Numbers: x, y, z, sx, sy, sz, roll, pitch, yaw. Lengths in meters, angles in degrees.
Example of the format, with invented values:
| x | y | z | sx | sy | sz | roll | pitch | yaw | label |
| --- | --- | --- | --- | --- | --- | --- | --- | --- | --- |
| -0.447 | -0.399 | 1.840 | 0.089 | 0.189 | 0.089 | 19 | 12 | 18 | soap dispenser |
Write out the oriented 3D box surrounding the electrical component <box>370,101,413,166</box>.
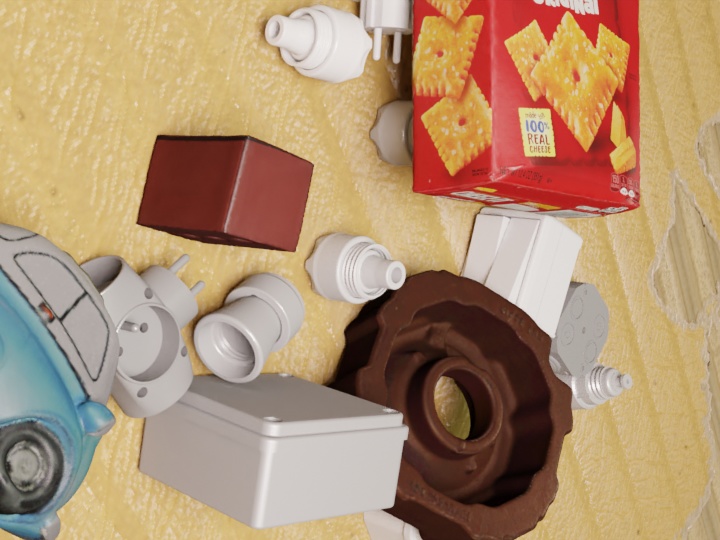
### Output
| x | y | z | sx | sy | sz | roll | pitch | yaw | label |
| --- | --- | --- | --- | --- | --- | --- | --- | --- | --- |
| 0.041 | -0.088 | 0.699 | 0.043 | 0.062 | 0.043 | -9 | 102 | -45 | electrical component |

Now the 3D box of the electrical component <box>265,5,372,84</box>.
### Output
| x | y | z | sx | sy | sz | roll | pitch | yaw | label |
| --- | --- | --- | --- | --- | --- | --- | --- | --- | --- |
| -0.027 | -0.135 | 0.635 | 0.062 | 0.043 | 0.043 | 4 | 93 | -45 | electrical component |

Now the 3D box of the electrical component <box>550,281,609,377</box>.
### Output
| x | y | z | sx | sy | sz | roll | pitch | yaw | label |
| --- | --- | --- | --- | --- | --- | --- | --- | --- | --- |
| 0.155 | 0.044 | 0.846 | 0.080 | 0.051 | 0.080 | -9 | 102 | -45 | electrical component |

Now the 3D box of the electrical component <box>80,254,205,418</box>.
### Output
| x | y | z | sx | sy | sz | roll | pitch | yaw | label |
| --- | --- | --- | --- | --- | --- | --- | --- | --- | --- |
| -0.113 | 0.024 | 0.570 | 0.079 | 0.044 | 0.077 | -47 | 127 | -31 | electrical component |

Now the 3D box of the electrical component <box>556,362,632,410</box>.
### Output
| x | y | z | sx | sy | sz | roll | pitch | yaw | label |
| --- | --- | --- | --- | --- | --- | --- | --- | --- | --- |
| 0.184 | 0.092 | 0.869 | 0.040 | 0.078 | 0.040 | 8 | 77 | -39 | electrical component |

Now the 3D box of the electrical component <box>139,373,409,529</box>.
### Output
| x | y | z | sx | sy | sz | roll | pitch | yaw | label |
| --- | --- | --- | --- | --- | --- | --- | --- | --- | --- |
| -0.049 | 0.097 | 0.602 | 0.109 | 0.109 | 0.056 | 4 | 96 | -46 | electrical component |

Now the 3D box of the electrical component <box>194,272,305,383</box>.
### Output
| x | y | z | sx | sy | sz | roll | pitch | yaw | label |
| --- | --- | --- | --- | --- | --- | --- | --- | --- | --- |
| -0.062 | 0.032 | 0.616 | 0.055 | 0.045 | 0.045 | -47 | 128 | -51 | electrical component |

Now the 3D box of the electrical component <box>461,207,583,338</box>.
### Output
| x | y | z | sx | sy | sz | roll | pitch | yaw | label |
| --- | --- | --- | --- | --- | --- | --- | --- | --- | --- |
| 0.111 | 0.006 | 0.787 | 0.061 | 0.062 | 0.096 | 28 | 76 | -45 | electrical component |

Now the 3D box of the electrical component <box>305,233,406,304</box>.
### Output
| x | y | z | sx | sy | sz | roll | pitch | yaw | label |
| --- | --- | --- | --- | --- | --- | --- | --- | --- | --- |
| 0.000 | 0.000 | 0.670 | 0.043 | 0.062 | 0.043 | -9 | 102 | -45 | electrical component |

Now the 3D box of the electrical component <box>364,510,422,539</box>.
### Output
| x | y | z | sx | sy | sz | roll | pitch | yaw | label |
| --- | --- | --- | --- | --- | --- | --- | --- | --- | --- |
| 0.060 | 0.196 | 0.766 | 0.078 | 0.057 | 0.113 | -39 | 122 | -35 | electrical component |

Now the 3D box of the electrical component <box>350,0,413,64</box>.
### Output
| x | y | z | sx | sy | sz | roll | pitch | yaw | label |
| --- | --- | --- | --- | --- | --- | --- | --- | --- | --- |
| 0.019 | -0.168 | 0.675 | 0.083 | 0.047 | 0.075 | -2 | 98 | -46 | electrical component |
